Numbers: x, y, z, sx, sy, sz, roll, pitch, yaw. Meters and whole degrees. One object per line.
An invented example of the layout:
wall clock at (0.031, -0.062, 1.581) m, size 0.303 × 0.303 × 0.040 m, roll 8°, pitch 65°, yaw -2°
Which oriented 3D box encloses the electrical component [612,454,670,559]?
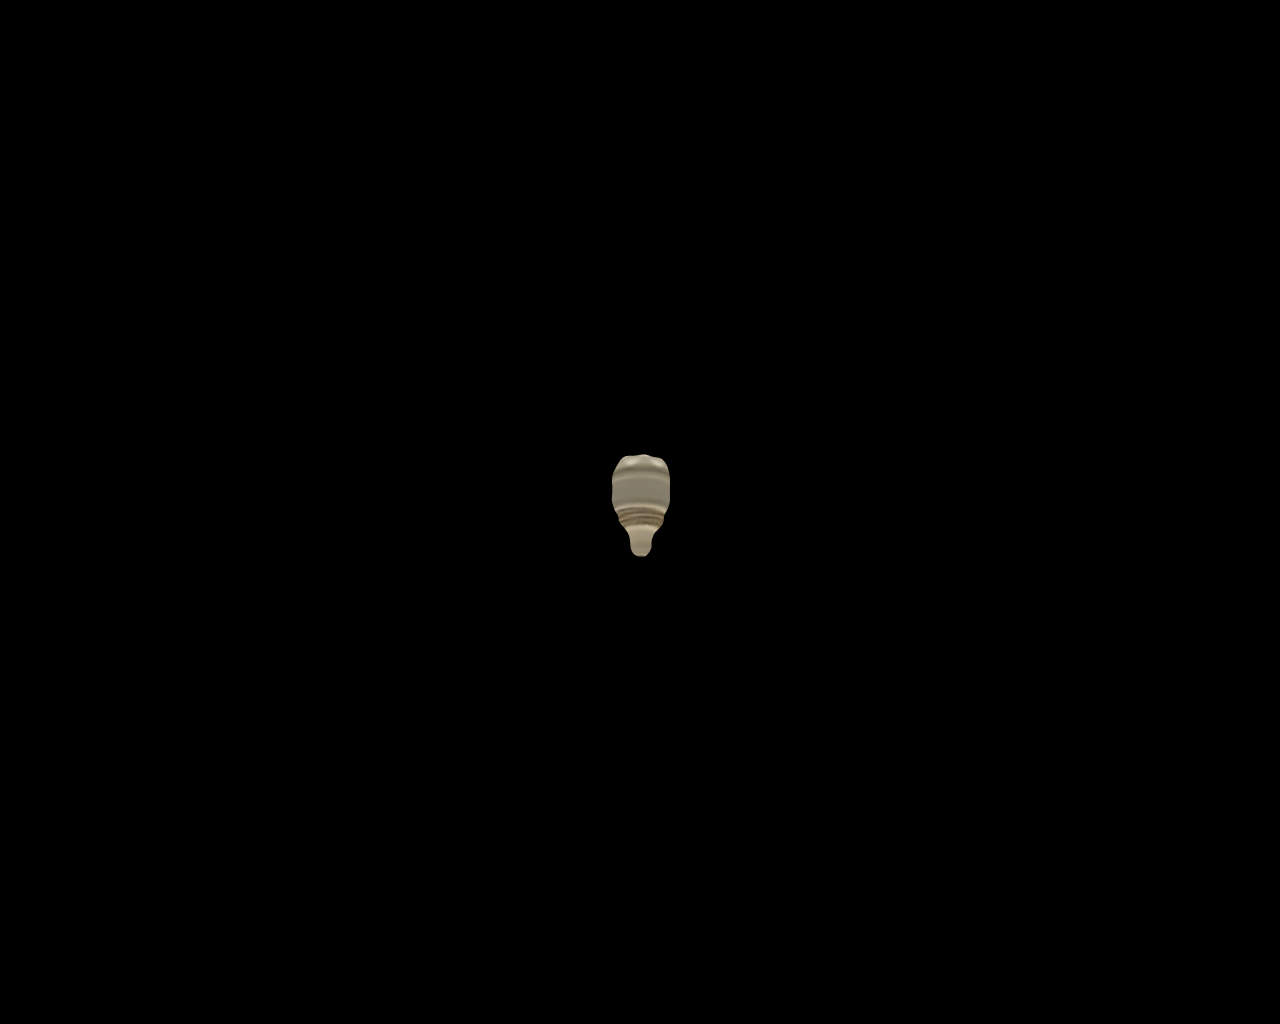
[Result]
electrical component at (0.001, -0.003, 0.650) m, size 0.035 × 0.061 × 0.035 m, roll 0°, pitch -14°, yaw 0°
